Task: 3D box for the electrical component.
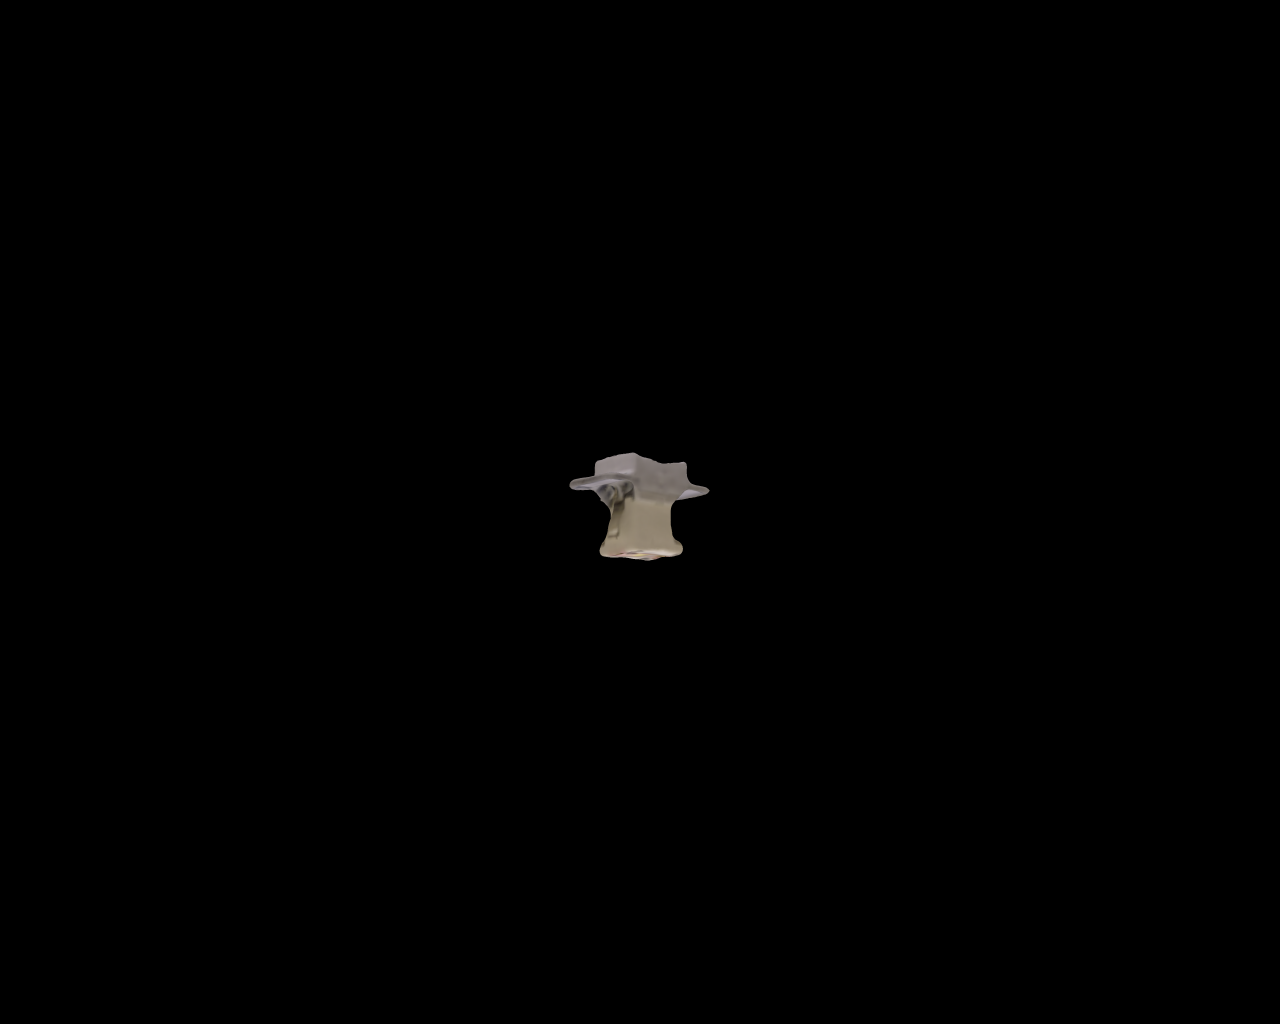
[{"bbox_3d":[0.001,-0.003,0.650,0.081,0.063,0.042,8,-13,-39],"label":"electrical component"}]
